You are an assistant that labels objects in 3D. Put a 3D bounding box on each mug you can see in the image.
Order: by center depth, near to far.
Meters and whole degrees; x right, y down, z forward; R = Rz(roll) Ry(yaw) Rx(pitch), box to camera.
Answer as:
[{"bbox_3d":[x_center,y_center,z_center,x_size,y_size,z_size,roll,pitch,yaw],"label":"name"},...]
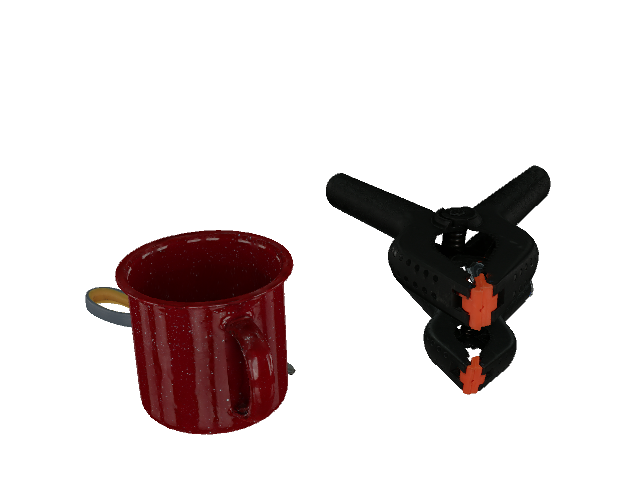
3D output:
[{"bbox_3d":[-0.053,0.053,0.563,0.093,0.081,0.117,-15,27,-27],"label":"mug"}]

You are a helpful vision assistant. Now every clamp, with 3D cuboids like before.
[{"bbox_3d":[0.080,-0.004,0.711,0.164,0.036,0.210,0,25,6],"label":"clamp"},{"bbox_3d":[0.140,0.072,0.939,0.120,0.039,0.171,-4,33,-2],"label":"clamp"}]

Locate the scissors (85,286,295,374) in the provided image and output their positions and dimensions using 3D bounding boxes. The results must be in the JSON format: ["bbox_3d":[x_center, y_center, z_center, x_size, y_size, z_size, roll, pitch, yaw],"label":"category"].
[{"bbox_3d":[-0.098,0.065,0.884,0.202,0.016,0.096,13,23,17],"label":"scissors"}]

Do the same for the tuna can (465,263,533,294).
[{"bbox_3d":[0.213,0.043,1.285,0.033,0.086,0.086,-37,12,-16],"label":"tuna can"}]
